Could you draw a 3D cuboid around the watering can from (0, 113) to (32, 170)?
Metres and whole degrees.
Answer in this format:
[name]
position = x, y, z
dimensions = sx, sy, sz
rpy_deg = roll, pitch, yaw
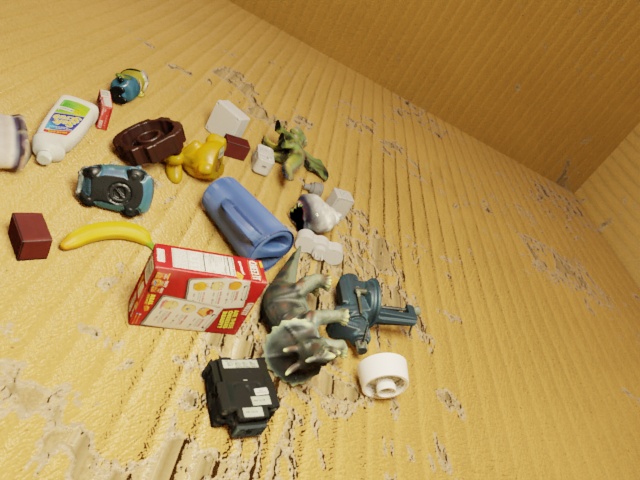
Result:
[watering can]
position = -0.693, -0.181, 1.018
dimensions = 0.224, 0.102, 0.354
rpy_deg = 3, 41, -41

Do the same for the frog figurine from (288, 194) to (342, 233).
[frog figurine]
position = 0.004, -0.074, 1.471
dimensions = 0.160, 0.120, 0.139
rpy_deg = -8, 28, -32

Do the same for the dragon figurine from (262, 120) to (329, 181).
[dragon figurine]
position = -0.060, -0.273, 1.715
dimensions = 0.241, 0.120, 0.420
rpy_deg = 21, 33, -33
